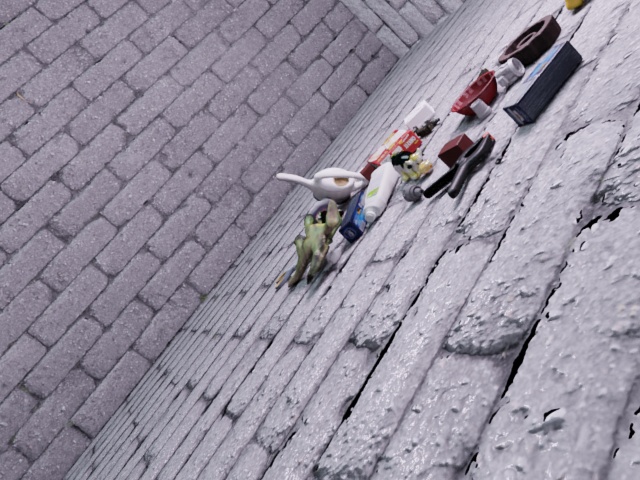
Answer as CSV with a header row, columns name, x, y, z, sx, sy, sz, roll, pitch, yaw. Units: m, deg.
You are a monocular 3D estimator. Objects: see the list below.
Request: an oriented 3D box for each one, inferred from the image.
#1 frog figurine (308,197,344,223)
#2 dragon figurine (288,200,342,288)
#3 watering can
name,x,y,z,sx,sy,sz,roll,pitch,yaw
frog figurine,0.006,-0.099,1.966,0.137,0.122,0.161,-67,22,7
dragon figurine,-0.027,0.045,1.622,0.247,0.122,0.403,-81,14,-66
watering can,0.009,-0.213,1.973,0.221,0.348,0.105,100,170,-72
